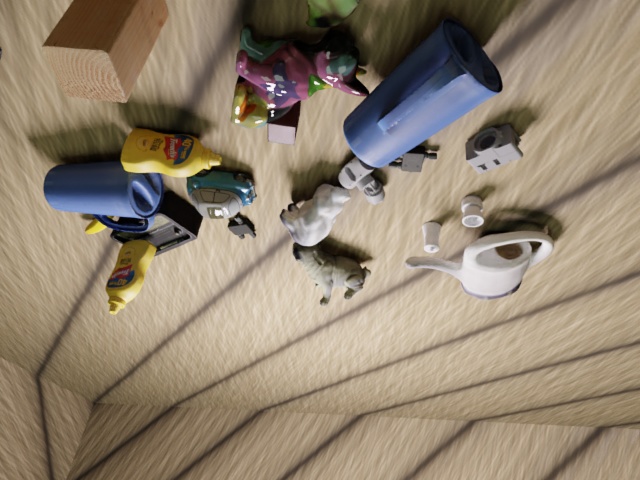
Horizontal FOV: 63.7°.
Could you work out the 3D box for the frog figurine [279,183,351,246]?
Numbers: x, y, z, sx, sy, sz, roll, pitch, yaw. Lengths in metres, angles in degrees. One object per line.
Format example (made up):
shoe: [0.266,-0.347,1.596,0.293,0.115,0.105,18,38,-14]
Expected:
frog figurine: [0.003,-0.058,1.150,0.158,0.123,0.137,-18,172,21]

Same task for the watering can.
watering can: [0.374,0.061,1.225,0.347,0.106,0.219,-11,144,3]

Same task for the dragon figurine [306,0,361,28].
dragon figurine: [-0.038,-0.370,0.699,0.408,0.125,0.239,-12,150,31]
